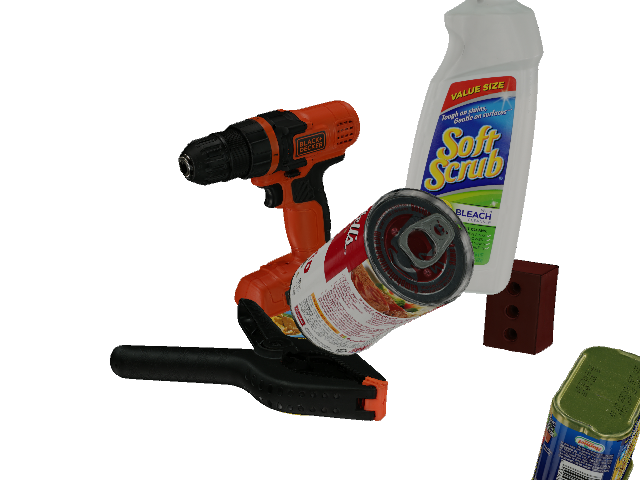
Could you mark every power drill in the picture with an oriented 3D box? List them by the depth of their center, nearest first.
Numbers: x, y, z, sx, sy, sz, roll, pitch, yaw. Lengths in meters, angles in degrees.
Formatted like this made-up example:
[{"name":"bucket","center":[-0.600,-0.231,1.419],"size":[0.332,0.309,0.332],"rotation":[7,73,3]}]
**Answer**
[{"name":"power drill","center":[-0.043,-0.026,0.972],"size":[0.184,0.188,0.057],"rotation":[-18,33,-32]}]

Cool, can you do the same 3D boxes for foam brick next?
[{"name":"foam brick","center":[0.186,0.061,0.990],"size":[0.053,0.078,0.051],"rotation":[8,14,29]}]

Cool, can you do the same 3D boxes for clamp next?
[{"name":"clamp","center":[-0.034,0.092,0.835],"size":[0.210,0.036,0.164],"rotation":[11,20,27]}]

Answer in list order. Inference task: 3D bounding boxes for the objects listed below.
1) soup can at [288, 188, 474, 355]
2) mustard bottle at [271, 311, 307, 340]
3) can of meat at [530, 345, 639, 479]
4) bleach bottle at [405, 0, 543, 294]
[{"name":"soup can","center":[0.032,0.021,0.612],"size":[0.068,0.068,0.102],"rotation":[0,-21,-28]},{"name":"mustard bottle","center":[-0.009,0.089,1.122],"size":[0.096,0.192,0.058],"rotation":[-1,23,1]},{"name":"can of meat","center":[0.180,0.129,0.707],"size":[0.057,0.084,0.101],"rotation":[20,33,22]},{"name":"bleach bottle","center":[0.115,-0.086,0.836],"size":[0.103,0.251,0.068],"rotation":[9,23,15]}]
